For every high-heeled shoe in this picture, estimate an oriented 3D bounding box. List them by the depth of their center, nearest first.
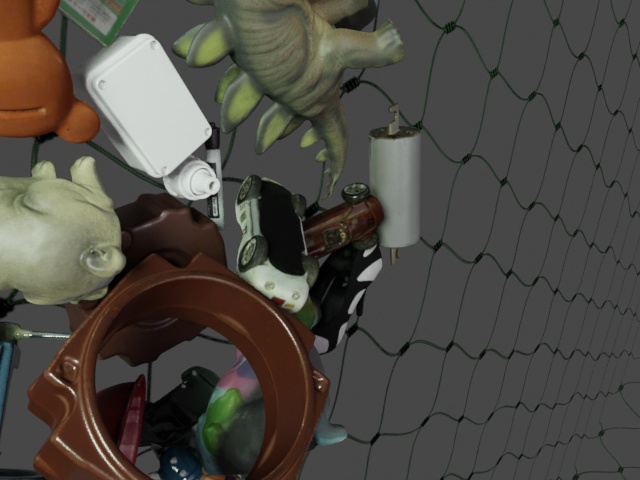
[{"bbox_3d":[0.000,0.066,0.733,0.249,0.086,0.145,-17,113,-46],"label":"high-heeled shoe"}]

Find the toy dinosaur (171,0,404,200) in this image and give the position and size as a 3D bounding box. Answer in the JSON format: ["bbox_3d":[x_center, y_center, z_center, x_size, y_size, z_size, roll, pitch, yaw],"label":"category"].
[{"bbox_3d":[-0.027,-0.186,0.542,0.198,0.105,0.470,-31,145,7],"label":"toy dinosaur"}]

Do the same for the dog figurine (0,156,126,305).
[{"bbox_3d":[-0.257,-0.002,0.372,0.190,0.173,0.121,-5,98,-53],"label":"dog figurine"}]

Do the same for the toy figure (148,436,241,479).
[{"bbox_3d":[-0.124,0.273,0.588,0.064,0.058,0.154,-61,141,-36],"label":"toy figure"}]

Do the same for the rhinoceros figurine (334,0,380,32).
[{"bbox_3d":[0.074,-0.342,0.659,0.112,0.073,0.190,42,74,-45],"label":"rhinoceros figurine"}]

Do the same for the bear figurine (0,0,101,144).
[{"bbox_3d":[-0.227,-0.170,0.382,0.120,0.132,0.195,-12,135,-20],"label":"bear figurine"}]

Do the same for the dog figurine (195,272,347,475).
[{"bbox_3d":[-0.063,0.126,0.596,0.191,0.108,0.219,2,69,-48],"label":"dog figurine"}]

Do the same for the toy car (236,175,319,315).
[{"bbox_3d":[-0.051,-0.005,0.580,0.073,0.202,0.056,22,121,-24],"label":"toy car"}]

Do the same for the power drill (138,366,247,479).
[{"bbox_3d":[-0.135,0.257,0.668,0.232,0.086,0.207,-32,134,-31],"label":"power drill"}]

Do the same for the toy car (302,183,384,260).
[{"bbox_3d":[-0.001,-0.002,0.700,0.202,0.053,0.089,-25,126,-22],"label":"toy car"}]

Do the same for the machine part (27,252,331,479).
[{"bbox_3d":[-0.103,0.123,0.434,0.201,0.087,0.201,37,42,-7],"label":"machine part"}]

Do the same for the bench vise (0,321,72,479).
[{"bbox_3d":[-0.275,0.180,0.420,0.129,0.223,0.240,8,69,-14],"label":"bench vise"}]

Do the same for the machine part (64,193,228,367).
[{"bbox_3d":[-0.173,0.041,0.547,0.179,0.056,0.179,-26,128,-39],"label":"machine part"}]

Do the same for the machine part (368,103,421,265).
[{"bbox_3d":[0.111,-0.078,0.795,0.079,0.079,0.242,-24,120,-39],"label":"machine part"}]
